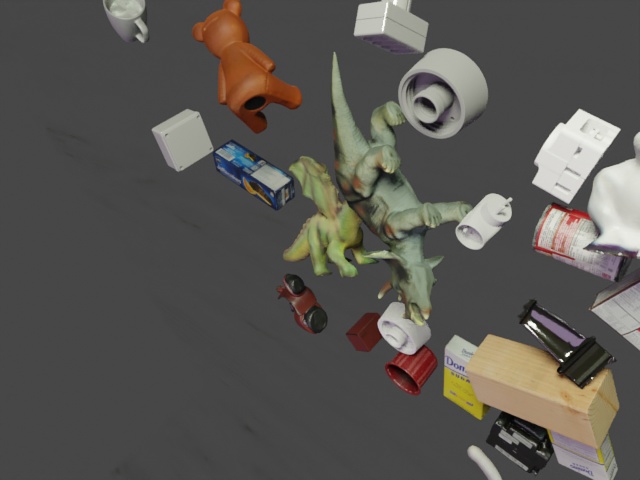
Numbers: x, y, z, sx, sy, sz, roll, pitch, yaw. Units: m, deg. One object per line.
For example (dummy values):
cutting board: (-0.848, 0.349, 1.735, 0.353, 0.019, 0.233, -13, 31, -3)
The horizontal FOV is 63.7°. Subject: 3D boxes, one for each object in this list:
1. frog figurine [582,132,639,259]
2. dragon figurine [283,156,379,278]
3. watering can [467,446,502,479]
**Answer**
frog figurine: (0.348, -0.058, 0.518, 0.138, 0.123, 0.158, 18, 103, 57)
dragon figurine: (0.003, -0.052, 1.028, 0.410, 0.123, 0.241, 1, 108, 52)
watering can: (0.443, 0.596, 1.145, 0.350, 0.105, 0.219, 41, 151, 15)
